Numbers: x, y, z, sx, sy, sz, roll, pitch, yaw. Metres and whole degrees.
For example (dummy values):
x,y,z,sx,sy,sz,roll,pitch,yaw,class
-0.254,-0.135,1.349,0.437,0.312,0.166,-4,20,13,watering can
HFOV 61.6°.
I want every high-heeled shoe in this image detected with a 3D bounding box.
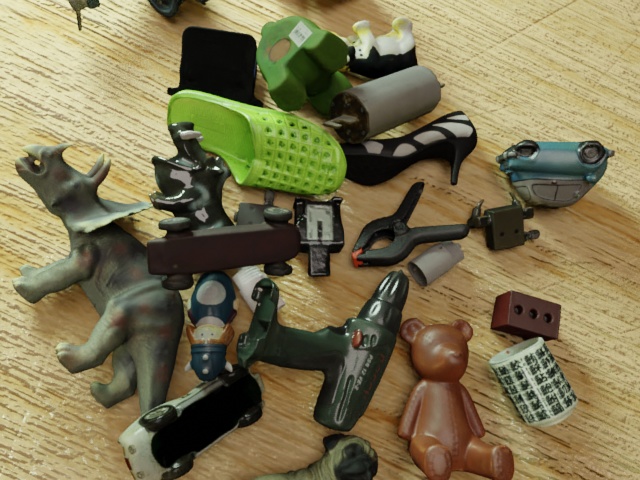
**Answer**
x,y,z,sx,sy,sz,roll,pitch,yaw,class
0.120,-0.157,0.821,0.249,0.086,0.145,10,62,-4,high-heeled shoe

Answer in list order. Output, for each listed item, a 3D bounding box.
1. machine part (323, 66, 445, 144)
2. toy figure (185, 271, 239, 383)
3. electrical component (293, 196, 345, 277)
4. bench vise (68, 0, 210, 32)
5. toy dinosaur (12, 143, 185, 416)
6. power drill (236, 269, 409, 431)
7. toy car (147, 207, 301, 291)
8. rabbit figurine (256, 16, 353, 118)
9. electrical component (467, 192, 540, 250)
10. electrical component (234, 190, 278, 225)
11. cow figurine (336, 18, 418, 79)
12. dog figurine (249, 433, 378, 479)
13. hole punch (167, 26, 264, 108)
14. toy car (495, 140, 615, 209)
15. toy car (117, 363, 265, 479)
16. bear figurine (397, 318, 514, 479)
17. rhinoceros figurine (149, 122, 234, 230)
x,y,z,sx,sy,sz,roll,pitch,yaw,class
0.098,-0.201,0.790,0.243,0.079,0.079,-29,79,-34,machine part
-0.140,0.106,0.682,0.064,0.057,0.154,-22,40,14,toy figure
-0.002,-0.002,0.768,0.075,0.047,0.119,-2,74,-8,electrical component
-0.283,-0.418,0.815,0.240,0.129,0.223,-39,84,-24,bench vise
-0.250,0.071,0.682,0.192,0.131,0.405,-34,87,-15,toy dinosaur
0.006,0.117,0.703,0.207,0.086,0.232,25,76,-28,power drill
-0.119,0.009,0.686,0.202,0.053,0.089,-7,107,-27,toy car
-0.018,-0.237,0.797,0.121,0.170,0.159,-50,52,7,rabbit figurine
0.280,-0.028,0.821,0.102,0.045,0.078,-17,105,-10,electrical component
-0.093,-0.030,0.778,0.063,0.021,0.094,7,73,-5,electrical component
0.074,-0.292,0.858,0.167,0.068,0.098,-11,82,-10,cow figurine
-0.036,0.303,0.659,0.172,0.121,0.190,35,58,0,dog figurine
-0.151,-0.252,0.812,0.142,0.092,0.115,7,103,-8,hole punch
0.357,-0.099,0.823,0.162,0.109,0.102,0,92,2,toy car
-0.142,0.212,0.642,0.202,0.056,0.073,-22,92,-51,toy car
0.168,0.196,0.695,0.120,0.132,0.195,7,79,-11,bear figurine
-0.171,-0.065,0.728,0.112,0.073,0.190,-20,93,-5,rhinoceros figurine
